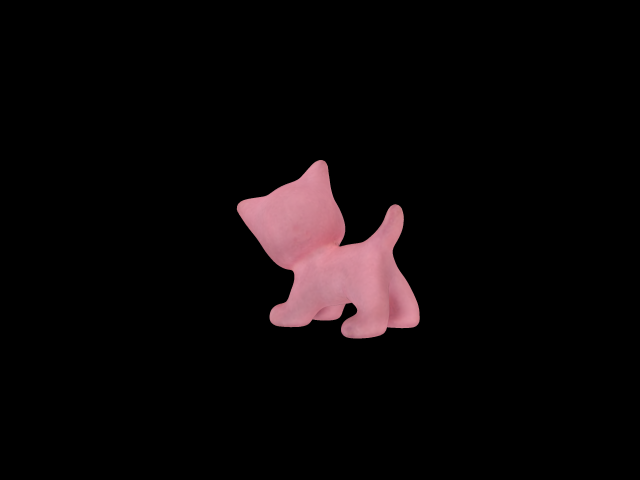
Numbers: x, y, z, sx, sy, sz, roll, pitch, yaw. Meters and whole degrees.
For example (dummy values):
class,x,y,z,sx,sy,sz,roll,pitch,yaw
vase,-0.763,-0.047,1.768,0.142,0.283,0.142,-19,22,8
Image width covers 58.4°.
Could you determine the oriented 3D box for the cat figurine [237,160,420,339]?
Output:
class,x,y,z,sx,sy,sz,roll,pitch,yaw
cat figurine,0.004,0.001,0.400,0.127,0.118,0.067,2,3,36
